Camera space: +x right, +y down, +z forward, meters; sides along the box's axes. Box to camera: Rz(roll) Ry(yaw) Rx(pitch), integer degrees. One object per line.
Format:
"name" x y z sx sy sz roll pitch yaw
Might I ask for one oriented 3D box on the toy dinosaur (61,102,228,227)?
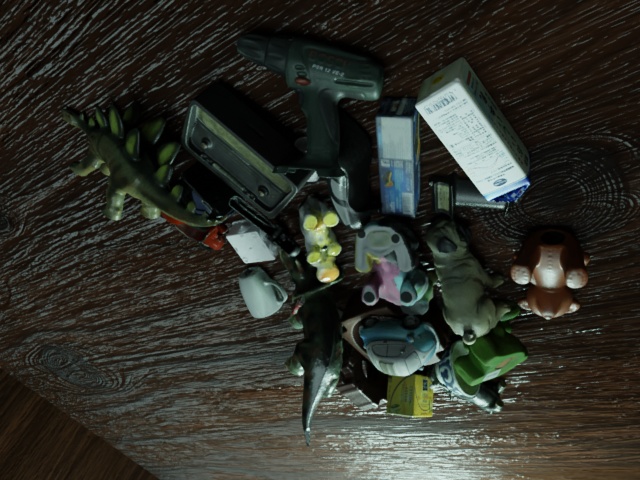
"toy dinosaur" -0.337 -0.131 0.982 0.472 0.105 0.198 39 125 20

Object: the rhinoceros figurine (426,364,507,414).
"rhinoceros figurine" 0.346 0.342 1.268 0.190 0.073 0.112 27 147 -5

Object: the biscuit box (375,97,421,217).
"biscuit box" 0.131 -0.130 0.880 0.059 0.063 0.202 7 136 17

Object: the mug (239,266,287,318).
"mug" -0.135 0.115 1.241 0.110 0.081 0.107 -7 121 36

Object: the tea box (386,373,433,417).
"tea box" 0.217 0.367 1.275 0.068 0.098 0.169 -2 165 27

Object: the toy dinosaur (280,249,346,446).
"toy dinosaur" -0.004 0.206 1.114 0.131 0.405 0.192 -3 157 -10

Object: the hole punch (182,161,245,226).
"hole punch" -0.209 -0.089 1.030 0.115 0.142 0.092 47 133 -5

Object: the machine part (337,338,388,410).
"machine part" 0.106 0.303 1.261 0.056 0.179 0.179 -27 118 37

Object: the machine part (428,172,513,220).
"machine part" 0.254 -0.072 0.905 0.139 0.039 0.084 4 127 24

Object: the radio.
"radio" -0.130 -0.149 0.935 0.229 0.073 0.131 41 144 -2

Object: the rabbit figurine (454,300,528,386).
"rabbit figurine" 0.321 0.169 1.053 0.159 0.170 0.121 -16 142 -18

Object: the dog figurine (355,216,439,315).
"dog figurine" 0.156 0.051 1.000 0.109 0.219 0.191 -9 87 28

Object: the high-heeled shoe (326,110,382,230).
"high-heeled shoe" 0.030 -0.127 0.947 0.248 0.086 0.145 62 158 -14

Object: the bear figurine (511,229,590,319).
"bear figurine" 0.396 0.081 0.933 0.120 0.132 0.195 6 129 23

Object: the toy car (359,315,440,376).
"toy car" 0.152 0.215 1.070 0.162 0.103 0.109 -3 131 24

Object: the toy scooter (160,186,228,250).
"toy scooter" -0.257 -0.046 1.116 0.183 0.075 0.135 46 153 -24

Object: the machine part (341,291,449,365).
"machine part" 0.163 0.191 1.179 0.201 0.087 0.201 44 136 -21

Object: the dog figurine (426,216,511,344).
"dog figurine" 0.244 0.071 0.963 0.121 0.172 0.190 -25 128 27

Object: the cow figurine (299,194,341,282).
"cow figurine" -0.004 -0.002 1.039 0.068 0.098 0.167 -14 124 -10

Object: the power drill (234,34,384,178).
"power drill" -0.025 -0.199 0.818 0.232 0.086 0.207 8 94 7
